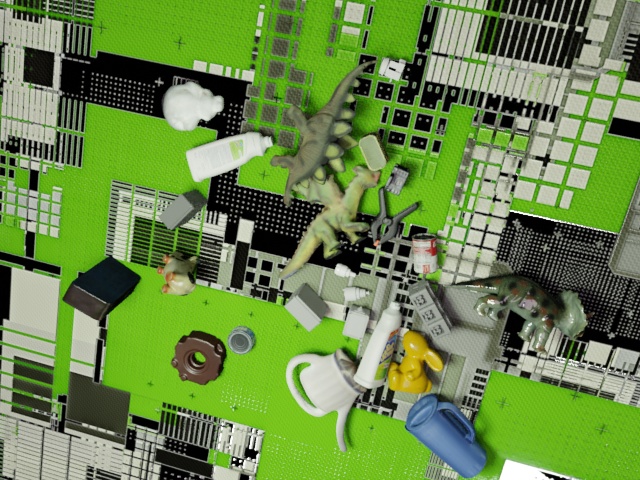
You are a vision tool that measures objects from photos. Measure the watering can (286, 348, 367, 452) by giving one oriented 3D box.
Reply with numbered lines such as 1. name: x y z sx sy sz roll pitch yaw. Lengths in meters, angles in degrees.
1. watering can: 0.049 0.477 1.580 0.223 0.105 0.346 -34 98 14

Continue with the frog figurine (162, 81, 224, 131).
1. frog figurine: -0.357 -0.373 1.452 0.160 0.122 0.138 11 86 19

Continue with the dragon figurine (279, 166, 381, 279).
1. dragon figurine: 0.005 -0.075 1.483 0.408 0.122 0.245 -28 80 13
